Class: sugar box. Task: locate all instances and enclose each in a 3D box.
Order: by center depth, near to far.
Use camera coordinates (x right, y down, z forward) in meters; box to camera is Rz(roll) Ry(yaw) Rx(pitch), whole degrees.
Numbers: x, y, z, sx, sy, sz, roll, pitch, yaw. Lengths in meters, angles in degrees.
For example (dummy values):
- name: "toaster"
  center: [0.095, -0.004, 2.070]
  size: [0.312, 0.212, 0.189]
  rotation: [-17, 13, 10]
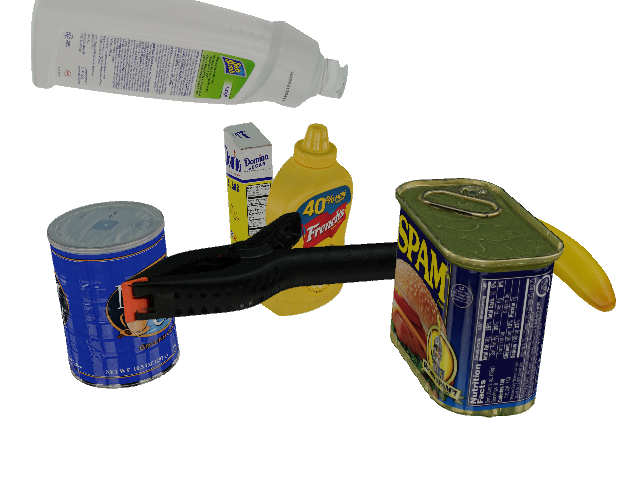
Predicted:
- name: "sugar box"
  center: [-0.087, -0.048, 1.319]
  size: [0.048, 0.176, 0.093]
  rotation: [-11, 25, -15]

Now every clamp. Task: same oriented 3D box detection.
- name: "clamp"
  center: [-0.039, 0.020, 0.751]
  size: [0.209, 0.036, 0.165]
  rotation: [-18, 19, -42]

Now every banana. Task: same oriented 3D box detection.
- name: "banana"
  center: [0.197, 0.008, 1.017]
  size: [0.198, 0.069, 0.037]
  rotation: [23, -26, 27]

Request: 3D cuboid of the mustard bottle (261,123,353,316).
- name: "mustard bottle"
  center: [-0.011, -0.024, 1.042]
  size: [0.096, 0.192, 0.058]
  rotation: [-21, 39, -37]

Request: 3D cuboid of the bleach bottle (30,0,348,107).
- name: "bleach bottle"
  center: [-0.104, -0.150, 0.872]
  size: [0.250, 0.068, 0.103]
  rotation: [10, -31, -8]

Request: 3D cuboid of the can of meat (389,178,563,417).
- name: "can of meat"
  center: [0.071, 0.026, 0.522]
  size: [0.057, 0.084, 0.102]
  rotation: [-4, 24, -14]

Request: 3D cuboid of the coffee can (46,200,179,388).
- name: "coffee can"
  center: [-0.186, 0.048, 0.969]
  size: [0.103, 0.140, 0.103]
  rotation: [-3, 25, 1]
